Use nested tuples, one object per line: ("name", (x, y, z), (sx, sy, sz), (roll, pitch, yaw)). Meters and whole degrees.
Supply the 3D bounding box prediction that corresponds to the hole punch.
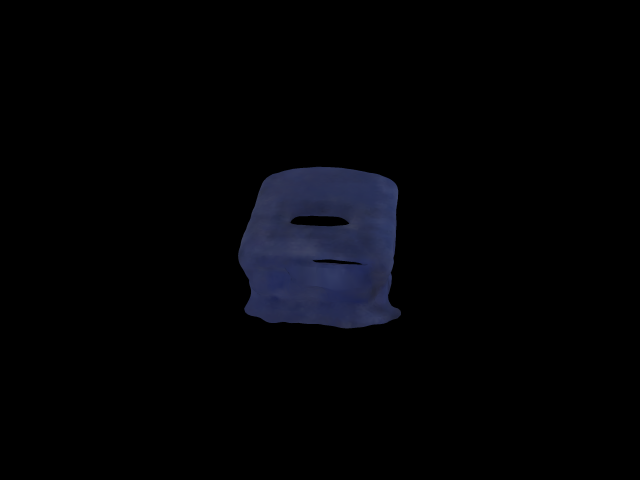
("hole punch", (0.004, 0.001, 0.400), (0.108, 0.091, 0.101), (2, 18, 7))
